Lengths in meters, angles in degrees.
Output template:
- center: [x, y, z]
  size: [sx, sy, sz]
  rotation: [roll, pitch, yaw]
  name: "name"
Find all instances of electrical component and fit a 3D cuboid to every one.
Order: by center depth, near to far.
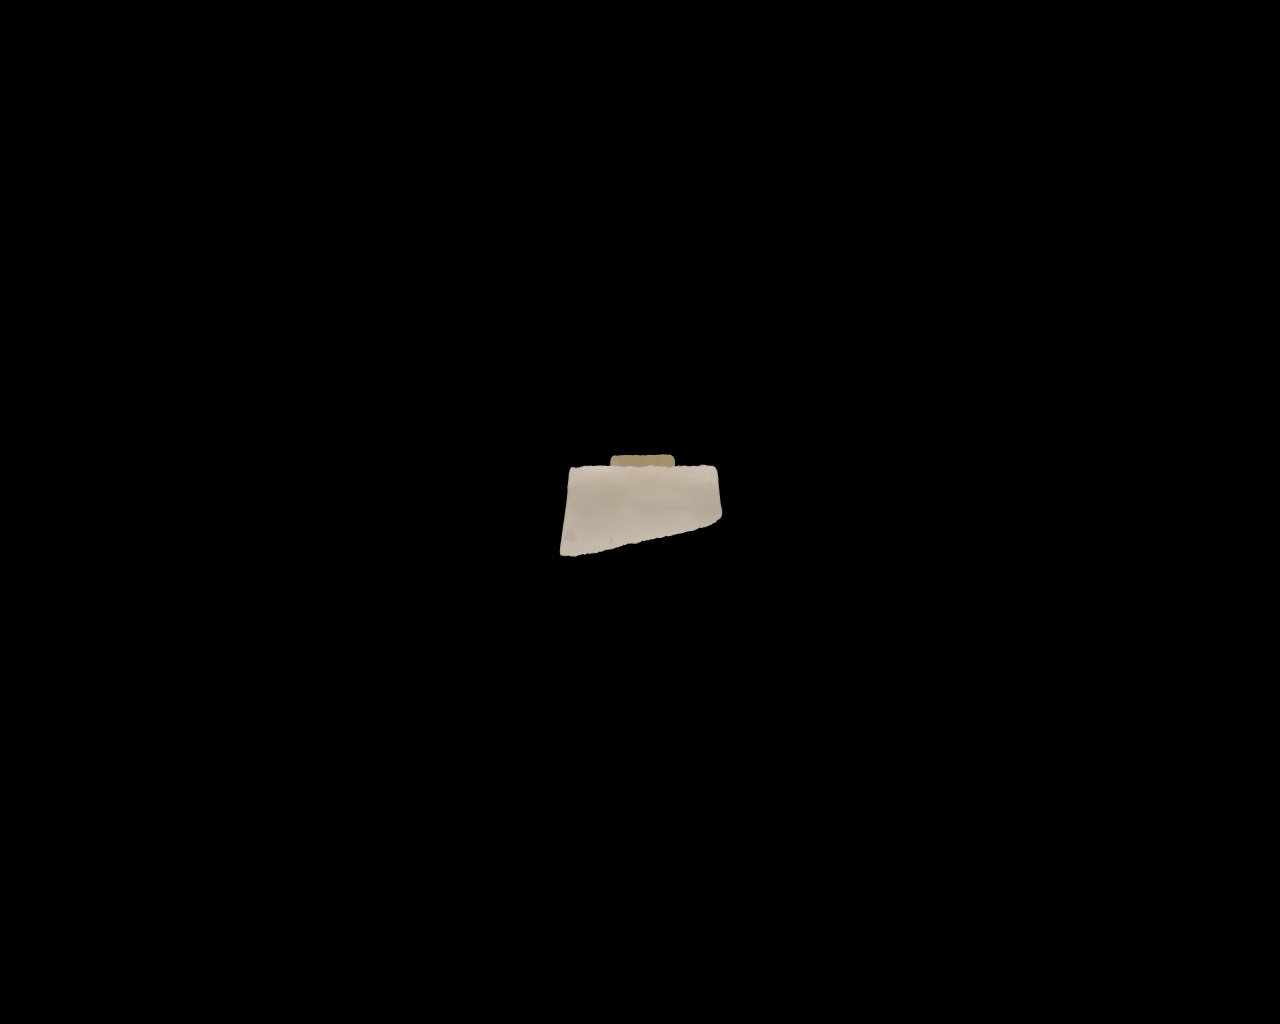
- center: [0.001, -0.003, 0.650]
  size: [0.099, 0.064, 0.099]
  rotation: [0, 0, 0]
  name: "electrical component"
